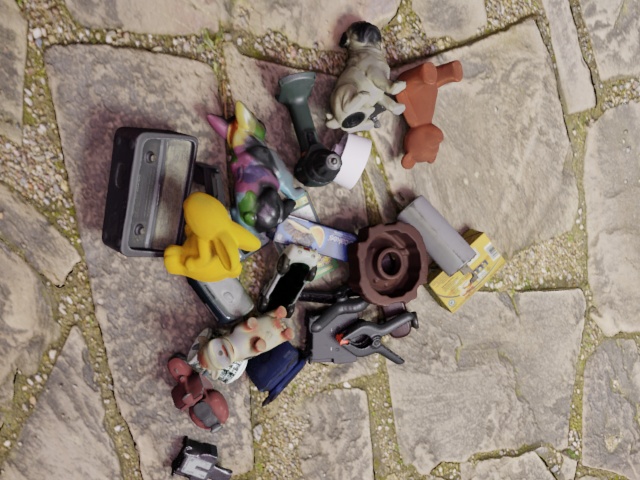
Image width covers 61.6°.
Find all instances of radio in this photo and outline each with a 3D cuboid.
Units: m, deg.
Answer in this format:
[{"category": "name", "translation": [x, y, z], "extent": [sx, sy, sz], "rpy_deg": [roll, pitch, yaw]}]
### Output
[{"category": "radio", "translation": [-0.306, -0.085, 0.965], "extent": [0.131, 0.073, 0.229], "rpy_deg": [-1, 105, -53]}]

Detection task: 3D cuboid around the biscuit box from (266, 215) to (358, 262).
[{"category": "biscuit box", "translation": [-0.002, -0.003, 1.083], "extent": [0.202, 0.063, 0.059], "rpy_deg": [16, 93, -21]}]

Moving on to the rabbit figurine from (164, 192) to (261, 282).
[{"category": "rabbit figurine", "translation": [-0.194, -0.002, 0.933], "extent": [0.122, 0.163, 0.173], "rpy_deg": [-45, 154, -39]}]

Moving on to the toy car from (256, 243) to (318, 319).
[{"category": "toy car", "translation": [-0.067, 0.089, 1.071], "extent": [0.073, 0.056, 0.201], "rpy_deg": [16, 128, -19]}]

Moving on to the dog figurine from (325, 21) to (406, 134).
[{"category": "dog figurine", "translation": [0.061, -0.317, 1.034], "extent": [0.172, 0.121, 0.190], "rpy_deg": [-21, 69, -11]}]

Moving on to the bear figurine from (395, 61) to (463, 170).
[{"category": "bear figurine", "translation": [0.216, -0.247, 1.084], "extent": [0.120, 0.132, 0.195], "rpy_deg": [-13, 97, -34]}]

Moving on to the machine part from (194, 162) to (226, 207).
[{"category": "machine part", "translation": [-0.203, -0.107, 0.990], "extent": [0.039, 0.139, 0.084], "rpy_deg": [-19, 119, -18]}]

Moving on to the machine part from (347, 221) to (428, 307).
[{"category": "machine part", "translation": [0.135, 0.047, 1.077], "extent": [0.179, 0.056, 0.179], "rpy_deg": [0, 90, -25]}]

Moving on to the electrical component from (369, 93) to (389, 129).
[{"category": "electrical component", "translation": [0.115, -0.279, 1.105], "extent": [0.063, 0.021, 0.094], "rpy_deg": [-27, 105, -9]}]

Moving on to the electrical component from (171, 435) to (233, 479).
[{"category": "electrical component", "translation": [-0.243, 0.467, 1.123], "extent": [0.119, 0.048, 0.074], "rpy_deg": [22, 93, -17]}]

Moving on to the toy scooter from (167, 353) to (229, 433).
[{"category": "toy scooter", "translation": [-0.239, 0.313, 1.053], "extent": [0.075, 0.135, 0.183], "rpy_deg": [-34, 107, -9]}]

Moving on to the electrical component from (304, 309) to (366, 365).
[{"category": "electrical component", "translation": [0.035, 0.202, 1.147], "extent": [0.134, 0.058, 0.114], "rpy_deg": [-3, 102, -14]}]

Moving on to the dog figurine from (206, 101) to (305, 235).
[{"category": "dog figurine", "translation": [-0.134, -0.139, 0.992], "extent": [0.109, 0.191, 0.219], "rpy_deg": [-16, 115, 30]}]

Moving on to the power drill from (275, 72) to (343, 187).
[{"category": "power drill", "translation": [-0.016, -0.198, 0.990], "extent": [0.086, 0.232, 0.207], "rpy_deg": [-20, 87, -11]}]

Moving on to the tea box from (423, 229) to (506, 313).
[{"category": "tea box", "translation": [0.314, 0.067, 1.192], "extent": [0.169, 0.068, 0.098], "rpy_deg": [-40, 106, -4]}]

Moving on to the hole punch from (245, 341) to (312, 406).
[{"category": "hole punch", "translation": [-0.093, 0.250, 1.096], "extent": [0.142, 0.116, 0.092], "rpy_deg": [-44, 99, -4]}]

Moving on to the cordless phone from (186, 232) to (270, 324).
[{"category": "cordless phone", "translation": [-0.157, 0.065, 1.057], "extent": [0.184, 0.088, 0.146], "rpy_deg": [-36, 85, -21]}]

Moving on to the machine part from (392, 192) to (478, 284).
[{"category": "machine part", "translation": [0.242, -0.009, 1.121], "extent": [0.079, 0.079, 0.243], "rpy_deg": [-41, 79, -5]}]

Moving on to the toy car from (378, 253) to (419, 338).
[{"category": "toy car", "translation": [0.153, 0.118, 1.166], "extent": [0.089, 0.053, 0.202], "rpy_deg": [-15, 102, 9]}]

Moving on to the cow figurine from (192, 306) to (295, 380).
[{"category": "cow figurine", "translation": [-0.152, 0.193, 1.013], "extent": [0.127, 0.195, 0.085], "rpy_deg": [-30, 82, 32]}]
